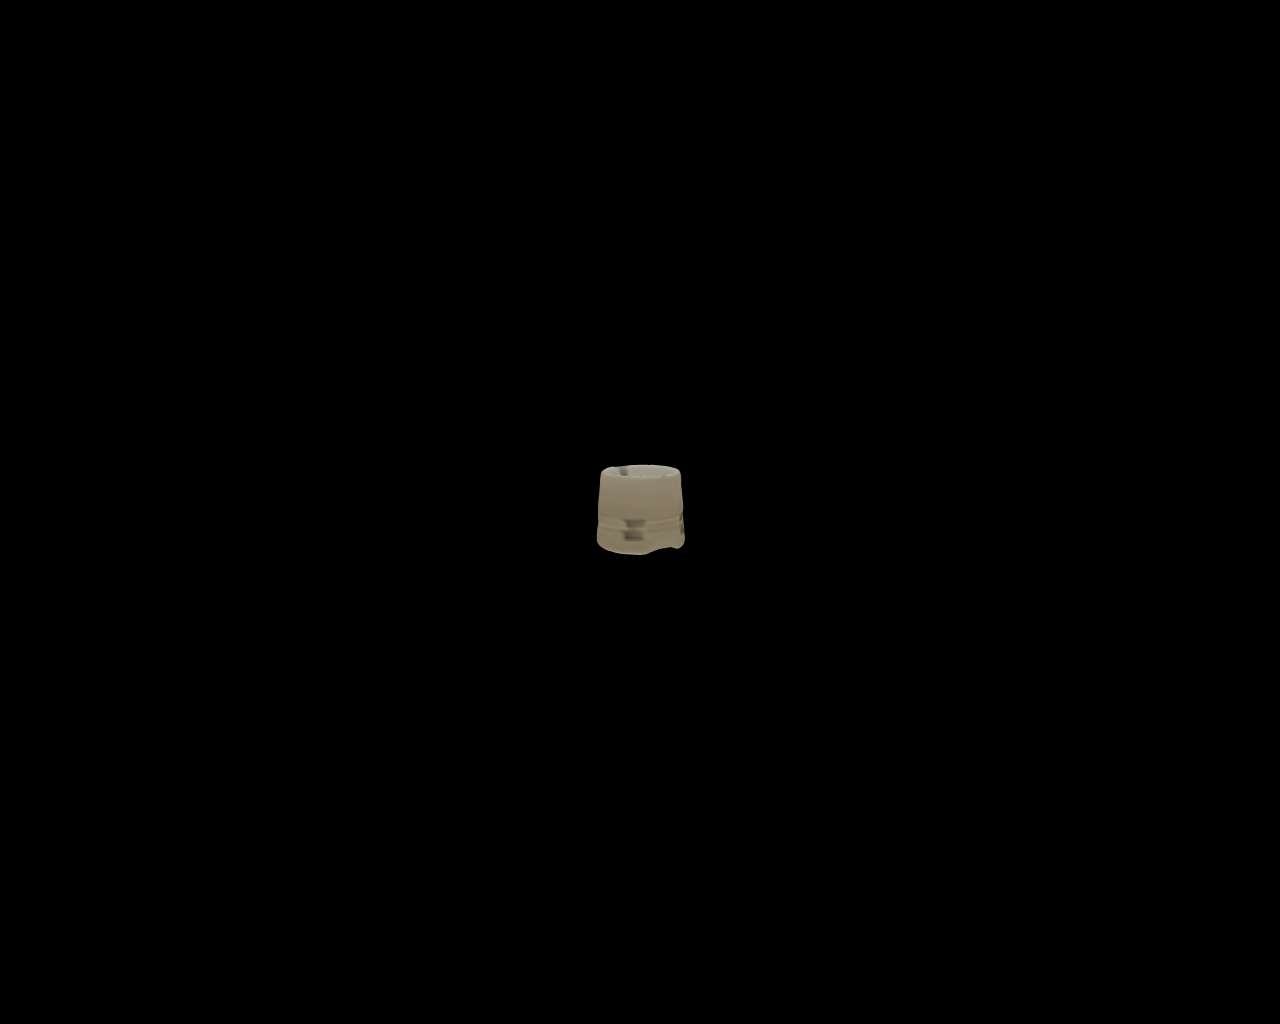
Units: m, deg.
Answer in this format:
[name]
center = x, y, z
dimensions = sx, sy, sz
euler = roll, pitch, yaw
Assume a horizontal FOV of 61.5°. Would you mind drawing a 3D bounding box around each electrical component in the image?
[electrical component]
center = 0.001, -0.003, 0.650
dimensions = 0.055, 0.047, 0.055
euler = 0, 12, 0
